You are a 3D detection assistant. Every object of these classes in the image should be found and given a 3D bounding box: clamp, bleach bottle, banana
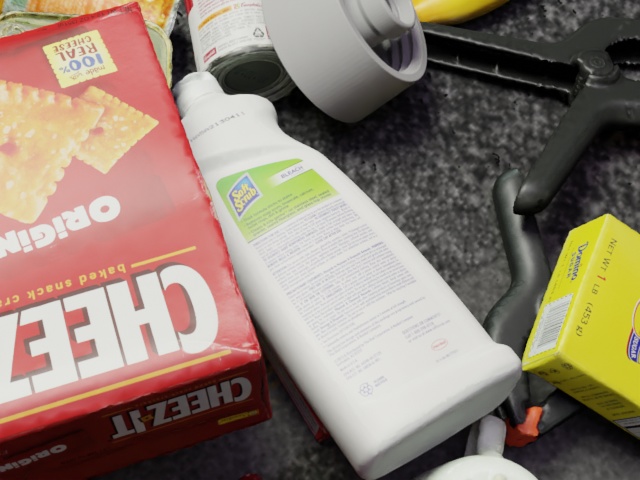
[{"bbox_3d":[0.150,0.044,0.629,0.120,0.039,0.171,12,65,4],"label":"clamp"},{"bbox_3d":[0.172,-0.092,0.680,0.209,0.036,0.164,-10,54,-14],"label":"clamp"},{"bbox_3d":[-0.004,0.001,0.587,0.102,0.068,0.251,-27,66,-17],"label":"bleach bottle"},{"bbox_3d":[0.132,-0.209,0.740,0.070,0.037,0.197,22,64,22],"label":"banana"}]

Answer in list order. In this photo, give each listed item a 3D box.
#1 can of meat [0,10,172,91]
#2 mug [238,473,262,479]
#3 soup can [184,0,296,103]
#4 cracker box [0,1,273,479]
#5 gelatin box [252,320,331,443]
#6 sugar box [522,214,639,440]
[{"bbox_3d":[-0.141,-0.087,0.625,0.102,0.084,0.057,1,73,-12],"label":"can of meat"},{"bbox_3d":[-0.006,0.167,0.534,0.093,0.081,0.117,-38,75,-19],"label":"mug"},{"bbox_3d":[-0.050,-0.143,0.673,0.068,0.068,0.102,-8,68,-10],"label":"soup can"},{"bbox_3d":[-0.131,0.002,0.490,0.164,0.072,0.214,-17,58,-9],"label":"cracker box"},{"bbox_3d":[0.009,0.059,0.611,0.073,0.030,0.089,-27,72,-16],"label":"gelatin box"},{"bbox_3d":[0.204,0.072,0.592,0.176,0.048,0.093,30,66,-9],"label":"sugar box"}]
